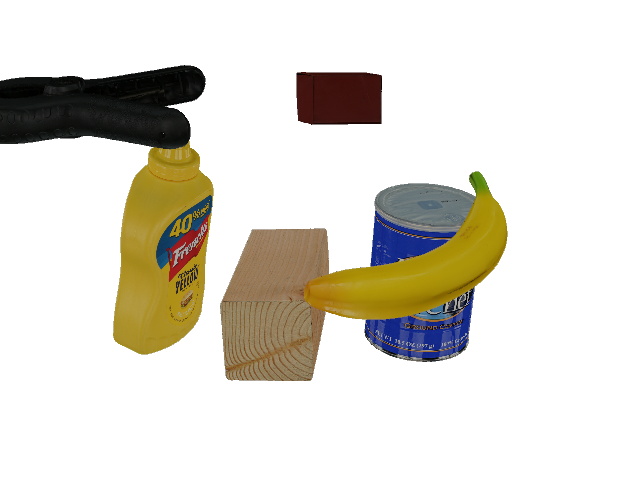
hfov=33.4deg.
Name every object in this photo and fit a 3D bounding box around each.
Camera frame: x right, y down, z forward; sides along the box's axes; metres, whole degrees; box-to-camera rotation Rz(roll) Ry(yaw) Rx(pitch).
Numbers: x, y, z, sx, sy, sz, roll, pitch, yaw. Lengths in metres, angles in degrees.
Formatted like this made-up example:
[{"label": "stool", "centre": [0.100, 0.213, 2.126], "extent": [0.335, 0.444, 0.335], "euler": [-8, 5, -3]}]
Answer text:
[{"label": "coffee can", "centre": [0.097, 0.029, 1.012], "extent": [0.103, 0.140, 0.103], "euler": [3, 24, -1]}, {"label": "banana", "centre": [0.075, 0.016, 0.751], "extent": [0.070, 0.037, 0.197], "euler": [37, 47, 25]}, {"label": "clamp", "centre": [-0.155, -0.090, 0.696], "extent": [0.171, 0.039, 0.120], "euler": [4, 19, 7]}, {"label": "mustard bottle", "centre": [-0.127, -0.005, 0.882], "extent": [0.058, 0.192, 0.096], "euler": [24, 34, 21]}, {"label": "wood block", "centre": [-0.043, 0.064, 1.147], "extent": [0.091, 0.090, 0.206], "euler": [0, 21, 5]}, {"label": "foam brick", "centre": [0.019, -0.147, 1.105], "extent": [0.078, 0.051, 0.053], "euler": [-3, 13, -19]}]
